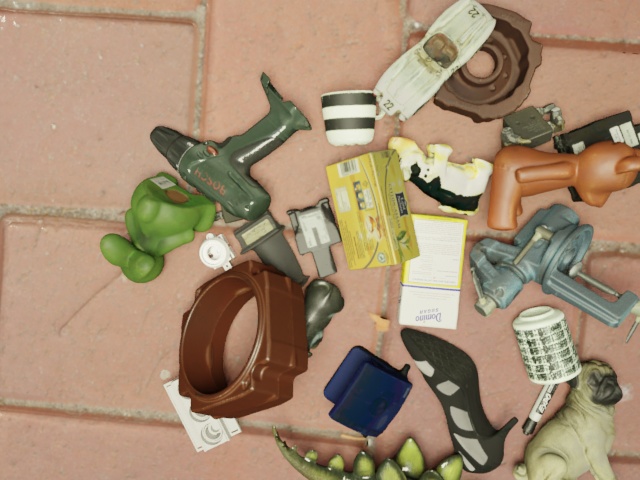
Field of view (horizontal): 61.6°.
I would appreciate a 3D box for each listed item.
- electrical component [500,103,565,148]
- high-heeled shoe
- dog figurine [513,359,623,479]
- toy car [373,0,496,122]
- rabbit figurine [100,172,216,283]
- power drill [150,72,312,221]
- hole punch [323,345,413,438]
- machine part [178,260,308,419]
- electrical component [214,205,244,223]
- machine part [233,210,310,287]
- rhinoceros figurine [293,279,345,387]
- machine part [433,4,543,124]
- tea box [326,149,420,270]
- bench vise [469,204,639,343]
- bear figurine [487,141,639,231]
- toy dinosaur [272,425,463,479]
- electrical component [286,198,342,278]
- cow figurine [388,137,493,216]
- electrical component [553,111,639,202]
[{"bbox_3d":[0.324,-0.173,0.822,0.102,0.045,0.078,-16,58,6],"label":"electrical component"},{"bbox_3d":[0.203,0.262,0.872,0.249,0.086,0.145,42,125,16],"label":"high-heeled shoe"},{"bbox_3d":[0.387,0.289,0.848,0.172,0.121,0.190,-5,79,-1],"label":"dog figurine"},{"bbox_3d":[0.164,-0.260,0.781,0.202,0.056,0.073,-45,88,5],"label":"toy car"},{"bbox_3d":[-0.255,0.004,0.826,0.121,0.159,0.170,28,112,-1],"label":"rabbit figurine"},{"bbox_3d":[-0.132,-0.158,0.831,0.207,0.086,0.232,-43,74,-3],"label":"power drill"},{"bbox_3d":[0.078,0.246,0.852,0.116,0.092,0.142,32,90,-4],"label":"hole punch"},{"bbox_3d":[-0.118,0.145,0.784,0.201,0.087,0.201,-26,53,32],"label":"machine part"},{"bbox_3d":[-0.141,-0.062,0.872,0.094,0.021,0.063,-15,93,4],"label":"electrical component"},{"bbox_3d":[-0.075,0.024,0.867,0.084,0.039,0.139,-37,91,0],"label":"machine part"},{"bbox_3d":[-0.027,0.150,0.838,0.073,0.112,0.190,34,86,-3],"label":"rhinoceros figurine"},{"bbox_3d":[0.247,-0.270,0.829,0.179,0.056,0.179,0,93,5],"label":"machine part"},{"bbox_3d":[0.081,-0.045,0.822,0.098,0.068,0.169,-8,96,45],"label":"tea box"},{"bbox_3d":[0.347,0.056,0.783,0.224,0.128,0.241,-37,51,-22],"label":"bench vise"},{"bbox_3d":[0.350,-0.079,0.770,0.196,0.120,0.131,7,111,21],"label":"bear figurine"},{"bbox_3d":[0.130,0.412,0.836,0.471,0.105,0.198,18,103,-7],"label":"toy dinosaur"},{"bbox_3d":[-0.002,-0.003,0.858,0.075,0.048,0.119,-21,93,3],"label":"electrical component"},{"bbox_3d":[0.178,-0.101,0.839,0.167,0.068,0.098,18,100,2],"label":"cow figurine"},{"bbox_3d":[0.445,-0.131,0.831,0.134,0.058,0.114,-18,95,3],"label":"electrical component"}]
